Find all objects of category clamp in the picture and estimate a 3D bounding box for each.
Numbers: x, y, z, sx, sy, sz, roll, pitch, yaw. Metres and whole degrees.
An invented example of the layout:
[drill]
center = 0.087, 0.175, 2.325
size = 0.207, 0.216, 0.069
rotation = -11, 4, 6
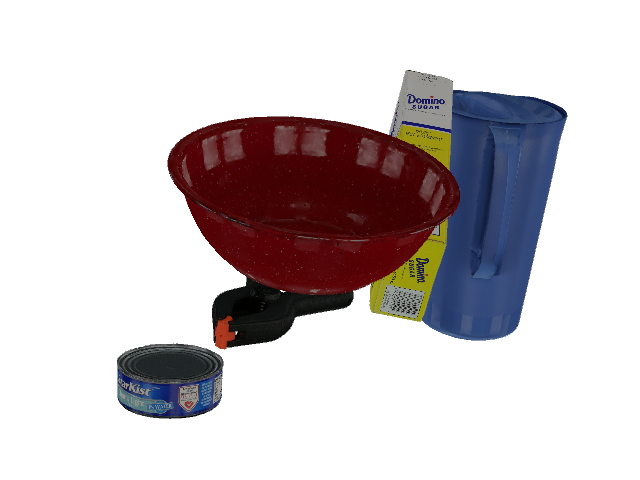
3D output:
[clamp]
center = -0.060, 0.059, 1.055
size = 0.120, 0.039, 0.171
rotation = 16, 21, 34

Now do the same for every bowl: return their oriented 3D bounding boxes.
[bowl]
center = -0.006, -0.015, 0.598
size = 0.162, 0.055, 0.162
rotation = 6, 27, -3

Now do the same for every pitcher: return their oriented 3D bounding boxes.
[pitcher]
center = 0.164, -0.022, 1.074
size = 0.148, 0.243, 0.145
rotation = -15, 28, -42

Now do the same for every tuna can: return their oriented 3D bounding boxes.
[tuna can]
center = -0.122, 0.113, 0.865
size = 0.086, 0.034, 0.086
rotation = 3, 14, -1

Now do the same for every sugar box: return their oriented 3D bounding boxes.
[sugar box]
center = 0.071, -0.037, 0.806
size = 0.048, 0.176, 0.093
rotation = 12, -41, 0
